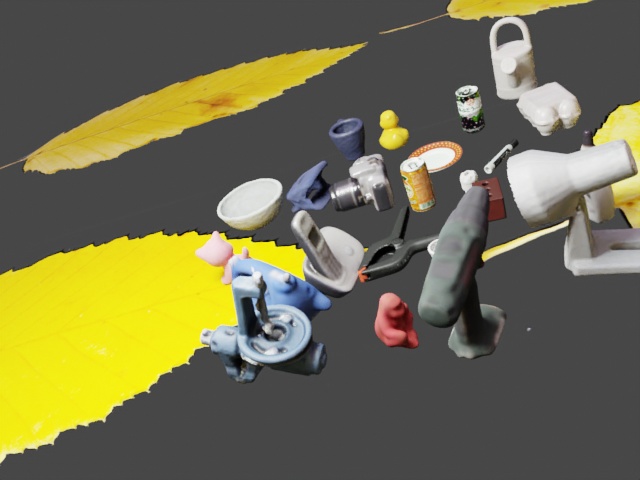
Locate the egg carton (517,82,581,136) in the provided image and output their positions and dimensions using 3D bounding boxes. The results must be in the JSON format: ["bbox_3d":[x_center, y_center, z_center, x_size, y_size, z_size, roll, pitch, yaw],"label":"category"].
[{"bbox_3d":[0.521,-0.301,1.306,0.107,0.069,0.150,-19,34,5],"label":"egg carton"}]

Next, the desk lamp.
[{"bbox_3d":[0.411,-0.054,0.897,0.202,0.214,0.118,-5,38,25],"label":"desk lamp"}]

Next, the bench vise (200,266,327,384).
[{"bbox_3d":[-0.113,0.147,0.919,0.207,0.220,0.121,-17,34,9],"label":"bench vise"}]

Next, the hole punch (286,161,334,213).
[{"bbox_3d":[-0.028,-0.129,1.369,0.100,0.091,0.109,1,40,31],"label":"hole punch"}]

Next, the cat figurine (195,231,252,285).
[{"bbox_3d":[-0.194,0.035,1.214,0.127,0.118,0.067,1,41,32],"label":"cat figurine"}]

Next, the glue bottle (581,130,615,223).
[{"bbox_3d":[0.465,-0.114,0.985,0.037,0.173,0.078,-28,34,-7],"label":"glue bottle"}]

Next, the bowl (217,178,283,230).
[{"bbox_3d":[-0.157,-0.074,1.384,0.167,0.075,0.167,-15,34,11],"label":"bowl"}]

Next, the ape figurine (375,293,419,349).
[{"bbox_3d":[0.121,0.126,0.927,0.075,0.092,0.078,6,43,36],"label":"ape figurine"}]

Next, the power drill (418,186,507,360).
[{"bbox_3d":[0.218,0.063,0.851,0.075,0.209,0.230,3,42,34],"label":"power drill"}]

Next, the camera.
[{"bbox_3d":[0.088,-0.128,1.291,0.136,0.101,0.143,-17,34,8],"label":"camera"}]

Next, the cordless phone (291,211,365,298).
[{"bbox_3d":[0.010,0.004,1.077,0.094,0.185,0.147,-6,37,23],"label":"cordless phone"}]

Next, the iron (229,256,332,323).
[{"bbox_3d":[-0.107,0.087,1.070,0.257,0.142,0.119,17,50,44],"label":"iron"}]

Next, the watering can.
[{"bbox_3d":[0.484,-0.459,1.435,0.101,0.194,0.172,-17,34,9],"label":"watering can"}]

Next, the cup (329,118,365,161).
[{"bbox_3d":[0.076,-0.260,1.488,0.091,0.095,0.117,-24,34,-1],"label":"cup"}]

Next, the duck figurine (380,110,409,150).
[{"bbox_3d":[0.183,-0.289,1.473,0.077,0.086,0.104,-19,34,6],"label":"duck figurine"}]
